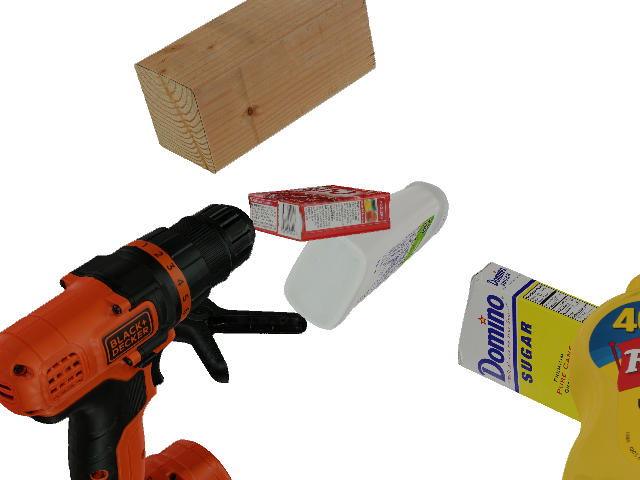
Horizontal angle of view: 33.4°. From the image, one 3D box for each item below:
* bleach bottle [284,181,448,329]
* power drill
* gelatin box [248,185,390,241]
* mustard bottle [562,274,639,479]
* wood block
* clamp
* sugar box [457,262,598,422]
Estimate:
[{"bbox_3d":[0.064,0.001,1.078,0.068,0.103,0.250,38,31,14],"label":"bleach bottle"},{"bbox_3d":[-0.098,0.087,0.618,0.057,0.188,0.184,20,39,35],"label":"power drill"},{"bbox_3d":[-0.002,-0.022,0.776,0.073,0.030,0.089,-7,10,-26],"label":"gelatin box"},{"bbox_3d":[0.174,0.078,0.539,0.096,0.058,0.191,6,41,12],"label":"mustard bottle"},{"bbox_3d":[-0.055,-0.162,0.993,0.205,0.091,0.090,-36,44,-27],"label":"wood block"},{"bbox_3d":[-0.143,0.103,1.255,0.210,0.036,0.164,14,25,23],"label":"clamp"},{"bbox_3d":[0.202,0.094,0.888,0.176,0.093,0.048,22,33,28],"label":"sugar box"}]
